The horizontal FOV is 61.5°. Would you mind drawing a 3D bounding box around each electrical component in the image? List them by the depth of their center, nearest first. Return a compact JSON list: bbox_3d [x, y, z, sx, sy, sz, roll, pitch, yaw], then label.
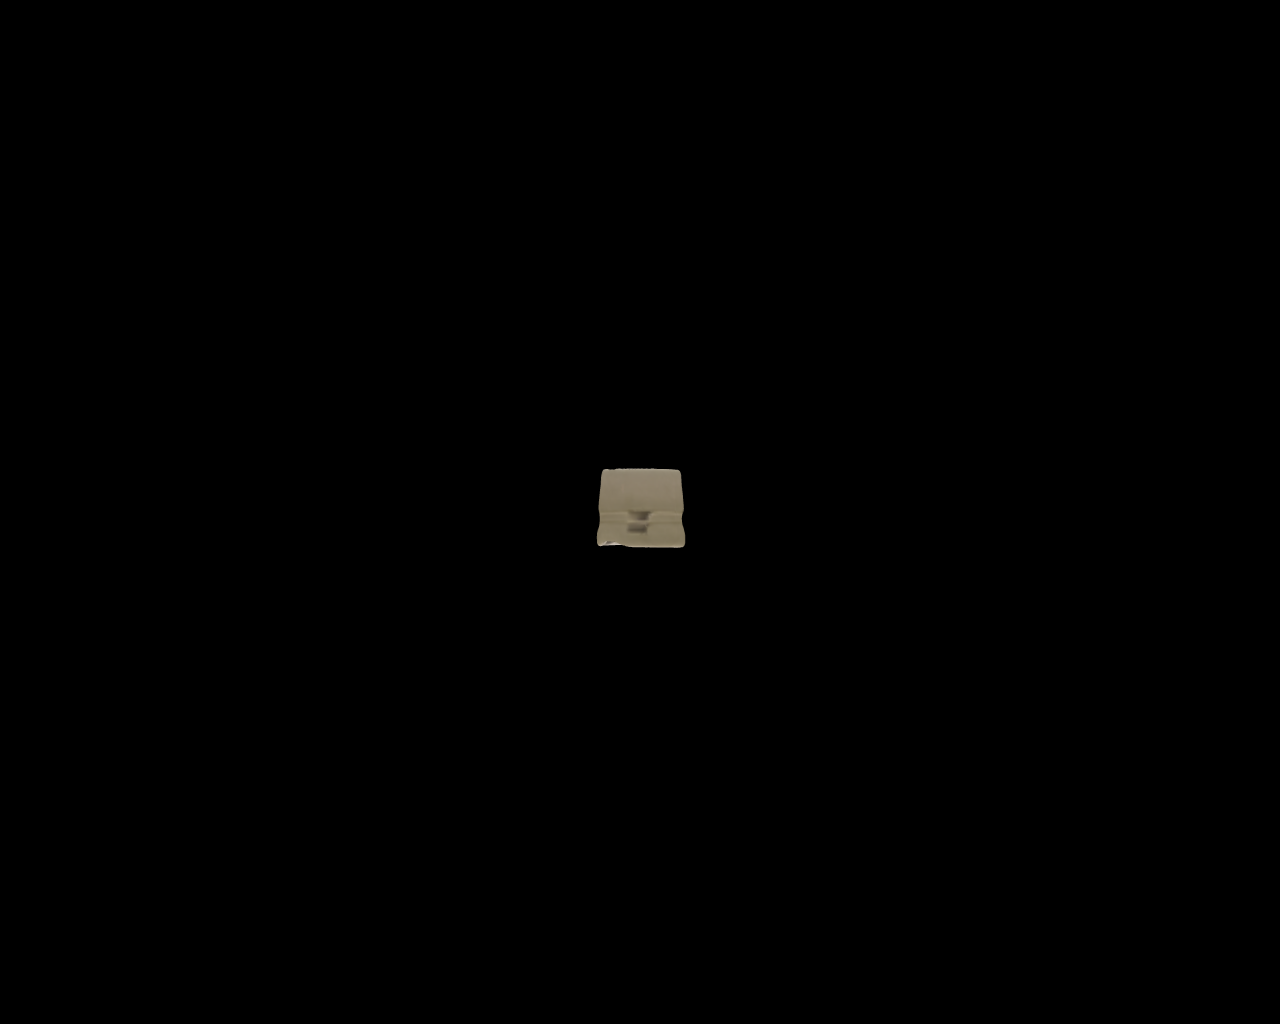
[{"bbox_3d":[0.001,-0.003,0.650,0.055,0.047,0.055,0,0,0],"label":"electrical component"}]
